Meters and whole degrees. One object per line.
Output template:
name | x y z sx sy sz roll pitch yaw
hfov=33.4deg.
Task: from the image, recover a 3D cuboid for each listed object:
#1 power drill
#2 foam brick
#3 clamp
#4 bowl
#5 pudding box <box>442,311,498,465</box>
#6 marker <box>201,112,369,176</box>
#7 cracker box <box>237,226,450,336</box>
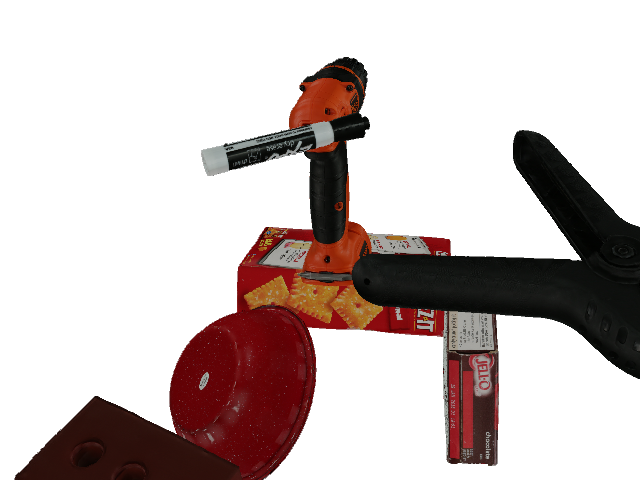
power drill | 0.014 -0.066 0.983 0.057 0.188 0.184 1 23 14
foam brick | -0.075 0.111 0.435 0.078 0.051 0.052 20 45 25
clamp | 0.131 0.022 0.508 0.164 0.036 0.210 -32 48 -33
bowl | -0.078 0.123 0.894 0.055 0.162 0.162 25 -16 -38
pudding box | 0.106 0.090 0.753 0.039 0.090 0.113 0 24 5
marker | -0.023 -0.069 0.749 0.121 0.020 0.020 -15 3 -11
cracker box | 0.030 0.042 1.138 0.214 0.072 0.164 4 15 6
